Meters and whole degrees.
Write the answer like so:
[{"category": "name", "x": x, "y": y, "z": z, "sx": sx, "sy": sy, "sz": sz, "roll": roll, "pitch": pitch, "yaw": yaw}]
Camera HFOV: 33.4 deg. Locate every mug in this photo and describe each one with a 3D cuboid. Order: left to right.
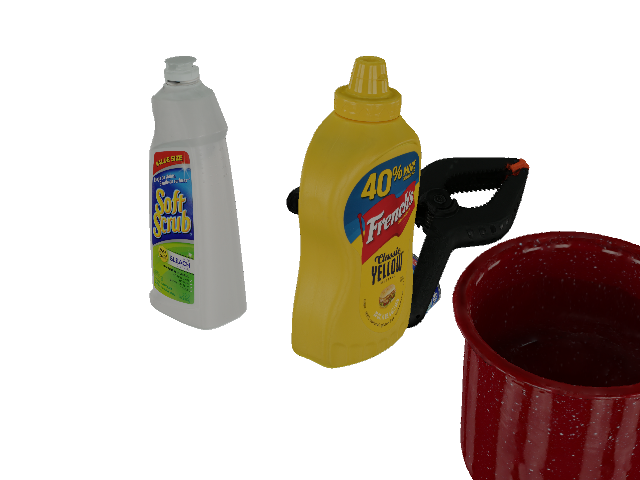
[{"category": "mug", "x": 0.108, "y": 0.057, "z": 0.409, "sx": 0.117, "sy": 0.081, "sz": 0.093, "roll": 8, "pitch": 38, "yaw": 13}]

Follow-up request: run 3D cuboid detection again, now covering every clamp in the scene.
[{"category": "clamp", "x": 0.099, "y": -0.014, "z": 0.889, "sx": 0.209, "sy": 0.036, "sz": 0.165, "roll": -19, "pitch": 52, "yaw": -22}]

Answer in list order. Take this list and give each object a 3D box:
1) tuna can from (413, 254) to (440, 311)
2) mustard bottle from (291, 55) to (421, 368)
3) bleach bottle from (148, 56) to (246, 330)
[{"category": "tuna can", "x": 0.092, "y": 0.051, "z": 1.214, "sx": 0.033, "sy": 0.086, "sz": 0.086, "roll": -44, "pitch": 25, "yaw": -29}, {"category": "mustard bottle", "x": 0.025, "y": -0.021, "z": 0.674, "sx": 0.058, "sy": 0.192, "sz": 0.096, "roll": 21, "pitch": 30, "yaw": 36}, {"category": "bleach bottle", "x": -0.123, "y": -0.047, "z": 0.993, "sx": 0.067, "sy": 0.251, "sz": 0.103, "roll": -24, "pitch": 32, "yaw": -39}]
